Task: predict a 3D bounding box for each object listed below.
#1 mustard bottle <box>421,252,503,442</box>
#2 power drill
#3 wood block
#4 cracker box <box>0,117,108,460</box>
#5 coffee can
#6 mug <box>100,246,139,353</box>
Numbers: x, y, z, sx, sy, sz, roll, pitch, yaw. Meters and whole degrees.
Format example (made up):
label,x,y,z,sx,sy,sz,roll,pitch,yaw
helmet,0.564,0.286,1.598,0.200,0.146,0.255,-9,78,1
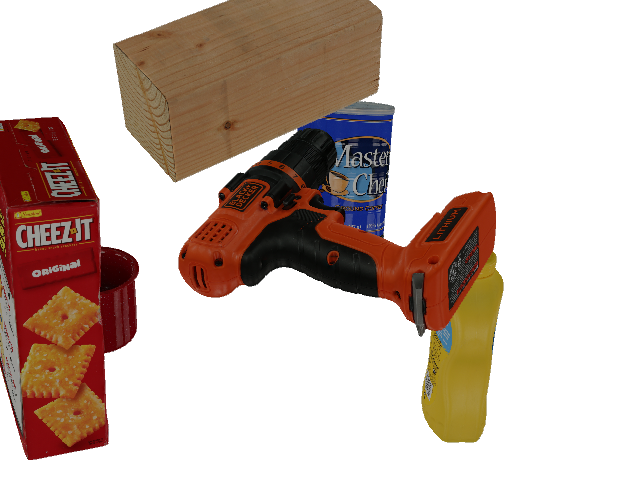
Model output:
label,x,y,z,sx,sy,sz,roll,pitch,yaw
mustard bottle,0.126,0.077,0.945,0.058,0.192,0.096,1,29,-2
power drill,0.021,-0.012,0.735,0.188,0.057,0.184,11,41,26
wood block,-0.057,-0.143,0.898,0.205,0.091,0.090,-27,52,-24
cracker box,-0.213,0.032,0.824,0.072,0.214,0.164,-7,30,-22
coffee can,0.023,-0.076,1.139,0.103,0.140,0.103,4,12,-1
mug,-0.237,0.070,1.104,0.093,0.081,0.117,9,32,11
